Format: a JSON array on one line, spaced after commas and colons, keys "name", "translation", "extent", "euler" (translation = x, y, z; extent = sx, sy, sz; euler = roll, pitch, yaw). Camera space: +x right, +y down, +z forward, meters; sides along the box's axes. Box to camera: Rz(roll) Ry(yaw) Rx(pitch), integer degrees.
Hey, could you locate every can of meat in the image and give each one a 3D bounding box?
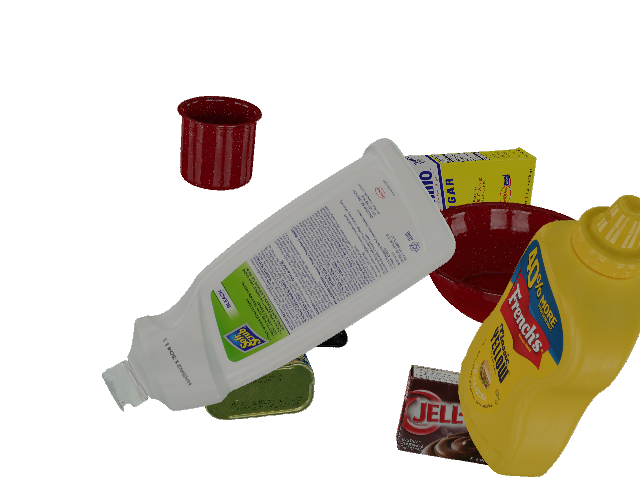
[{"name": "can of meat", "translation": [-0.061, 0.113, 0.952], "extent": [0.102, 0.057, 0.084], "euler": [-5, 27, -13]}]

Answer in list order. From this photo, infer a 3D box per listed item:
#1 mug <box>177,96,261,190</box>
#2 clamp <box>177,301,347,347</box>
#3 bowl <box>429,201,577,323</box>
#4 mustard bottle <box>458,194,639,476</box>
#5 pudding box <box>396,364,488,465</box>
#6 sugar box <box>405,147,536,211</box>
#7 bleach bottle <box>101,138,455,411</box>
[{"name": "mug", "translation": [-0.112, -0.113, 1.203], "extent": [0.093, 0.081, 0.117], "euler": [10, 27, 7]}, {"name": "clamp", "translation": [-0.095, 0.116, 1.258], "extent": [0.210, 0.036, 0.164], "euler": [14, 22, 27]}, {"name": "bowl", "translation": [0.157, 0.027, 0.900], "extent": [0.162, 0.055, 0.162], "euler": [1, 29, -1]}, {"name": "mustard bottle", "translation": [0.135, 0.046, 0.598], "extent": [0.058, 0.096, 0.192], "euler": [7, -43, -12]}, {"name": "pudding box", "translation": [0.145, 0.189, 1.153], "extent": [0.113, 0.090, 0.039], "euler": [8, 21, 0]}, {"name": "sugar box", "translation": [0.173, -0.059, 1.303], "extent": [0.176, 0.093, 0.048], "euler": [-7, 24, -21]}, {"name": "bleach bottle", "translation": [-0.036, 0.033, 0.732], "extent": [0.250, 0.102, 0.068], "euler": [-30, -10, -11]}]
